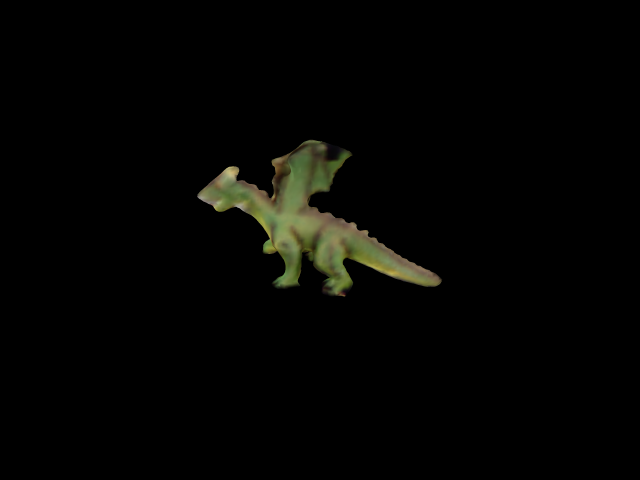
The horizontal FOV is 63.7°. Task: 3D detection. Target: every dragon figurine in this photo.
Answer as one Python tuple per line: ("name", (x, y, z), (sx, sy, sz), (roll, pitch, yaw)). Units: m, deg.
("dragon figurine", (0.003, -0.043, 0.850), (0.410, 0.238, 0.125), (4, 29, 7))
